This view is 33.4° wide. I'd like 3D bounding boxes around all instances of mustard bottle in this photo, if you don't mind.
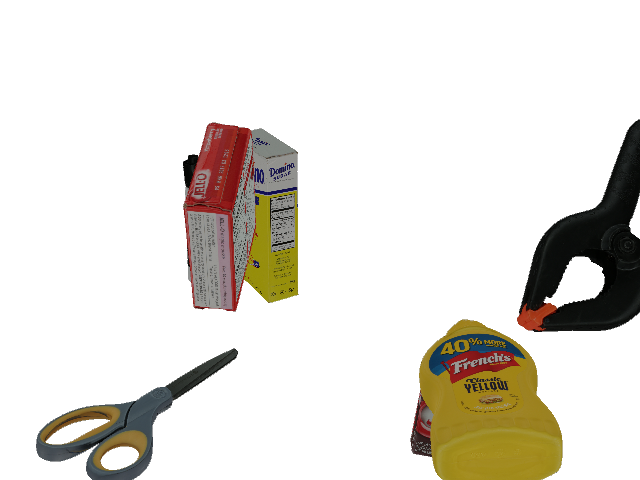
[{"bbox_3d":[0.130,0.120,0.867,0.096,0.058,0.191,-6,26,2],"label":"mustard bottle"}]

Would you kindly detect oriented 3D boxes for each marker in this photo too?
[{"bbox_3d":[-0.114,-0.020,0.977,0.020,0.121,0.020,0,21,0],"label":"marker"}]

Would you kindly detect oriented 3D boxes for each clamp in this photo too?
[{"bbox_3d":[0.208,0.011,0.707,0.120,0.171,0.039,42,-11,13],"label":"clamp"}]

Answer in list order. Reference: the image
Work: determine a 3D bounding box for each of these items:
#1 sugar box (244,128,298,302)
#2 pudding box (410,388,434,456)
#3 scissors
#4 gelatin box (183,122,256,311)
[{"bbox_3d":[-0.063,-0.028,1.206,0.048,0.176,0.093,-15,28,-25],"label":"sugar box"},{"bbox_3d":[0.160,0.192,1.153,0.113,0.090,0.039,8,21,2],"label":"pudding box"},{"bbox_3d":[-0.124,0.139,0.848,0.201,0.016,0.096,-17,35,-35],"label":"scissors"},{"bbox_3d":[-0.060,-0.014,0.639,0.030,0.073,0.089,5,-44,4],"label":"gelatin box"}]
